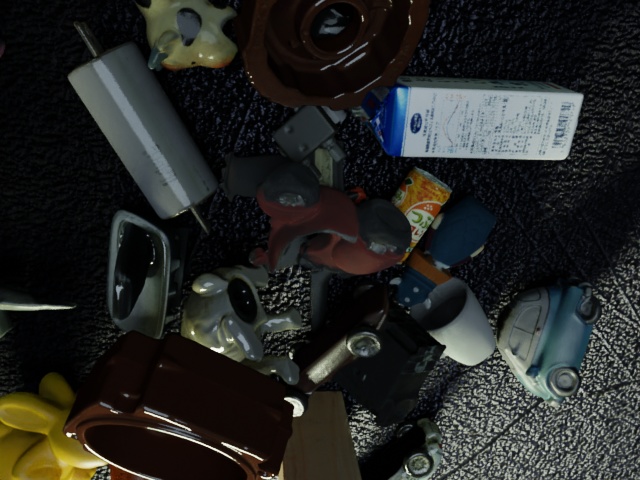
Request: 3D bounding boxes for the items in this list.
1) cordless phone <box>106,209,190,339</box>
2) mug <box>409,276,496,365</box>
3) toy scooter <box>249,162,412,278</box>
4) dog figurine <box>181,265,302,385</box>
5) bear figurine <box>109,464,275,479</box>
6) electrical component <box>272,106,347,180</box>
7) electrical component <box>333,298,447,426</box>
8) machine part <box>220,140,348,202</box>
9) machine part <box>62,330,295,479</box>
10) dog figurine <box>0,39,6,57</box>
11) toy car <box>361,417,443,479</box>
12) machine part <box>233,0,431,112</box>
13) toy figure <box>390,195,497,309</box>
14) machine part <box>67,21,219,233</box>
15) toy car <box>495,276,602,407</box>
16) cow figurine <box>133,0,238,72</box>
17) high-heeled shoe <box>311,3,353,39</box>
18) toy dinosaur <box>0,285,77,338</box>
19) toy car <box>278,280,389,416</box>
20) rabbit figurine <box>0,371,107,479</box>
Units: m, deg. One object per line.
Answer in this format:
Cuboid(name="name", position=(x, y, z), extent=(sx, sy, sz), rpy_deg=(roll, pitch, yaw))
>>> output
Cuboid(name="cordless phone", position=(-0.192, 0.058, 0.563), extent=(0.089, 0.184, 0.146), rpy_deg=(7, 109, -13))
Cuboid(name="mug", position=(0.166, 0.117, 0.677), extent=(0.109, 0.081, 0.107), rpy_deg=(-44, 118, 5))
Cuboid(name="toy scooter", position=(-0.001, -0.002, 0.574), extent=(0.184, 0.075, 0.135), rpy_deg=(22, 130, -27))
Cuboid(name="dog figurine", position=(-0.137, 0.115, 0.605), extent=(0.191, 0.121, 0.172), rpy_deg=(-22, 118, 20))
Cuboid(name="bear figurine", position=(-0.164, 0.298, 0.703), extent=(0.196, 0.120, 0.132), rpy_deg=(1, 67, -32))
Cuboid(name="electrical component", position=(-0.017, -0.110, 0.562), extent=(0.063, 0.021, 0.094), rpy_deg=(-36, 97, 21))
Cuboid(name="electrical component", position=(0.068, 0.136, 0.649), extent=(0.058, 0.134, 0.114), rpy_deg=(10, 110, -43))
Cuboid(name="machine part", position=(-0.040, -0.074, 0.599), extent=(0.139, 0.039, 0.084), rpy_deg=(-4, 89, 0))
Cuboid(name="machine part", position=(-0.147, 0.189, 0.561), extent=(0.201, 0.087, 0.201), rpy_deg=(32, 135, -20))
Cuboid(name="dog figurine", position=(-0.395, -0.114, 0.529), extent=(0.108, 0.191, 0.219), rpy_deg=(22, 72, -10))
Cuboid(name="toy car", position=(0.096, 0.329, 0.749), extent=(0.056, 0.073, 0.201), rpy_deg=(40, 102, -14))
Cuboid(name="machine part", position=(0.010, -0.198, 0.483), extent=(0.179, 0.056, 0.179), rpy_deg=(-12, 144, -9))
Cuboid(name="toy figure", position=(0.147, 0.018, 0.649), extent=(0.064, 0.057, 0.154), rpy_deg=(46, 109, 25))
Cuboid(name="machine part", position=(-0.179, -0.110, 0.558), extent=(0.079, 0.079, 0.243), rpy_deg=(-26, 110, 4))
Cuboid(name="toy car", position=(0.278, 0.118, 0.679), extent=(0.103, 0.109, 0.161), rpy_deg=(15, 100, 7))
Cuboid(name="cow figurine", position=(-0.150, -0.248, 0.509), extent=(0.127, 0.086, 0.194), rpy_deg=(-40, 111, 3))
Cuboid(name="high-heeled shoe", position=(0.046, -0.264, 0.486), extent=(0.086, 0.145, 0.248), rpy_deg=(36, 98, -2))
Cuboid(name="toy dinosaur", position=(-0.490, 0.074, 0.581), extent=(0.405, 0.131, 0.192), rpy_deg=(-24, 111, -3))
Cuboid(name="toy car", position=(0.017, 0.126, 0.611), extent=(0.053, 0.089, 0.202), rpy_deg=(37, 122, -12))
Cuboid(name="rabbit figurine", position=(-0.314, 0.243, 0.655), extent=(0.173, 0.122, 0.162), rpy_deg=(-26, 89, 25))
